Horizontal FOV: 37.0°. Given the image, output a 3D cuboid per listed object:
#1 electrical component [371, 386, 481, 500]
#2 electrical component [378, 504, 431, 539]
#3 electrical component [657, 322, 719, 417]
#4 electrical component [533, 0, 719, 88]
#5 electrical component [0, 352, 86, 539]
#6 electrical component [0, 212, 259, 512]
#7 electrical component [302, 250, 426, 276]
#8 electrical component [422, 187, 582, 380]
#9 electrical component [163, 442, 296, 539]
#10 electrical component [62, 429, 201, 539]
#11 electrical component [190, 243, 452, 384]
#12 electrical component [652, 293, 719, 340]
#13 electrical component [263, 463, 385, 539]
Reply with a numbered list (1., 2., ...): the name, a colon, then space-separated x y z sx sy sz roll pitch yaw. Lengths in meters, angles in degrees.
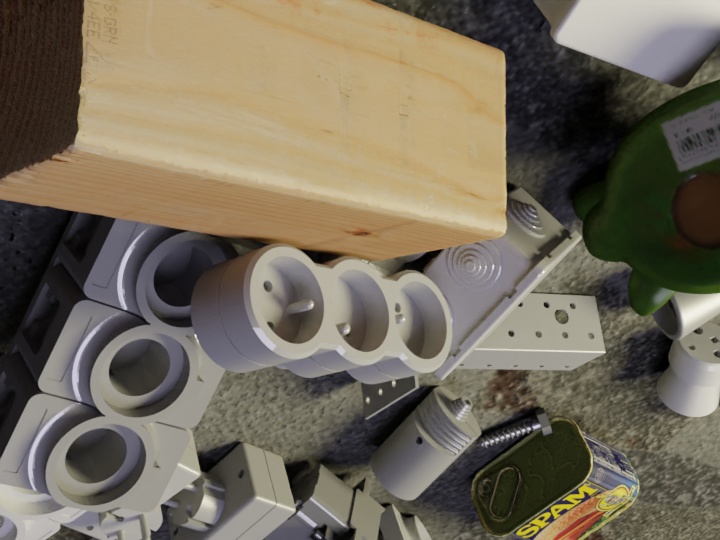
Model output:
1. electrical component: 0.048 0.115 0.732 0.043 0.043 0.081 20 123 -35
2. electrical component: 0.052 0.274 0.843 0.060 0.105 0.186 -26 136 5
3. electrical component: 0.239 0.070 0.760 0.045 0.045 0.055 -8 134 -14
4. electrical component: 0.139 -0.145 0.509 0.100 0.048 0.099 12 127 -30
5. electrical component: -0.225 0.129 0.627 0.150 0.061 0.089 -35 135 14
6. electrical component: -0.118 0.040 0.542 0.089 0.062 0.150 22 98 -36
7. electrical component: 0.000 0.000 0.594 0.074 0.052 0.138 23 121 -40
8. electrical component: 0.068 0.004 0.600 0.099 0.048 0.100 -50 171 26
9. electrical component: -0.100 0.154 0.710 0.083 0.047 0.076 -43 132 21
10. electrical component: -0.142 0.140 0.660 0.083 0.075 0.047 -37 134 16
11. electrical component: -0.026 0.027 0.522 0.074 0.052 0.138 -17 160 41
12. electrical component: 0.228 0.015 0.706 0.065 0.044 0.044 -20 137 -8
13. electrical component: -0.048 0.196 0.754 0.063 0.078 0.121 41 112 -11
